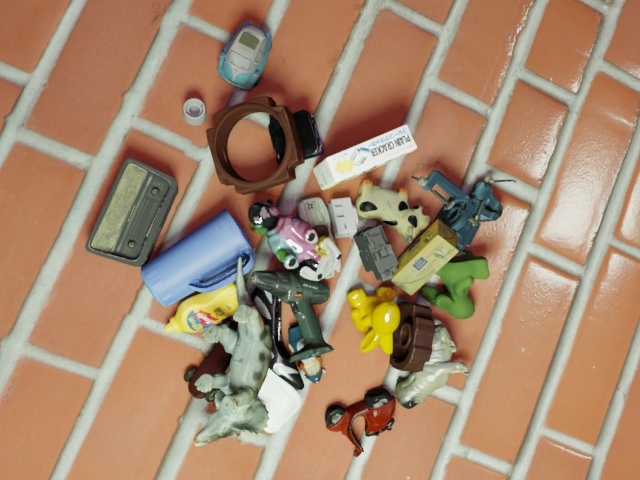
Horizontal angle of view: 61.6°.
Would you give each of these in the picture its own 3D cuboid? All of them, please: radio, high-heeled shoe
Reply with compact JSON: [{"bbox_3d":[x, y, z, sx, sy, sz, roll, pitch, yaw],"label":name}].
[{"bbox_3d":[-0.420,-0.057,1.222,0.131,0.073,0.229,23,84,-10],"label":"radio"},{"bbox_3d":[-0.084,0.216,1.260,0.145,0.086,0.249,-46,78,9],"label":"high-heeled shoe"}]

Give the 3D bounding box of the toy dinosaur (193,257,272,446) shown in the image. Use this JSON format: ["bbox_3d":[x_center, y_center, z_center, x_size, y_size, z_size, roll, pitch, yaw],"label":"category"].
[{"bbox_3d":[-0.161,0.255,1.161,0.131,0.192,0.404,9,77,23],"label":"toy dinosaur"}]

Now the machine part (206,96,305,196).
[{"bbox_3d":[-0.149,-0.217,1.244,0.201,0.087,0.201,-15,92,12],"label":"machine part"}]

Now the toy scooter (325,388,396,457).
[{"bbox_3d":[0.109,0.449,1.309,0.184,0.075,0.135,-18,91,-9],"label":"toy scooter"}]

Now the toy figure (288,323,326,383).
[{"bbox_3d":[-0.033,0.277,1.298,0.064,0.058,0.154,-20,94,18],"label":"toy figure"}]

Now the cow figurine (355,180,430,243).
[{"bbox_3d":[0.183,-0.068,1.341,0.195,0.085,0.127,14,90,-6],"label":"cow figurine"}]

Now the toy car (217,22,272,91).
[{"bbox_3d":[-0.172,-0.447,1.277,0.109,0.103,0.161,28,84,-10],"label":"toy car"}]

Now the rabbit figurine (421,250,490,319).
[{"bbox_3d":[0.347,0.127,1.354,0.159,0.121,0.170,-13,105,-19],"label":"rabbit figurine"}]

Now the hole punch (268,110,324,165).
[{"bbox_3d":[-0.056,-0.247,1.310,0.116,0.092,0.142,-15,94,16],"label":"hole punch"}]

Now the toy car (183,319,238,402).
[{"bbox_3d":[-0.231,0.277,1.248,0.089,0.053,0.202,29,78,29],"label":"toy car"}]

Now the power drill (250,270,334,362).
[{"bbox_3d":[-0.055,0.169,1.220,0.232,0.086,0.207,7,57,-51],"label":"power drill"}]

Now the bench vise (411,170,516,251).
[{"bbox_3d":[0.349,-0.103,1.359,0.240,0.129,0.223,36,86,-18],"label":"bench vise"}]

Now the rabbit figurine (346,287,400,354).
[{"bbox_3d":[0.133,0.187,1.277,0.122,0.173,0.162,9,81,-15],"label":"rabbit figurine"}]

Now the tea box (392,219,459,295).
[{"bbox_3d":[0.254,0.042,1.306,0.068,0.098,0.169,36,116,-7],"label":"tea box"}]

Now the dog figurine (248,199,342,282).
[{"bbox_3d":[-0.074,-0.011,1.251,0.108,0.219,0.191,-54,137,3],"label":"dog figurine"}]

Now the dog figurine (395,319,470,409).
[{"bbox_3d":[0.255,0.309,1.343,0.191,0.121,0.172,-26,57,6],"label":"dog figurine"}]

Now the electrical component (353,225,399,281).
[{"bbox_3d":[0.138,0.033,1.313,0.058,0.115,0.134,-23,90,-10],"label":"electrical component"}]

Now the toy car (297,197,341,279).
[{"bbox_3d":[-0.003,-0.004,1.315,0.073,0.056,0.201,-15,90,-12],"label":"toy car"}]

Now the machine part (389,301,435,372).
[{"bbox_3d":[0.219,0.233,1.295,0.056,0.179,0.179,12,85,-12],"label":"machine part"}]
